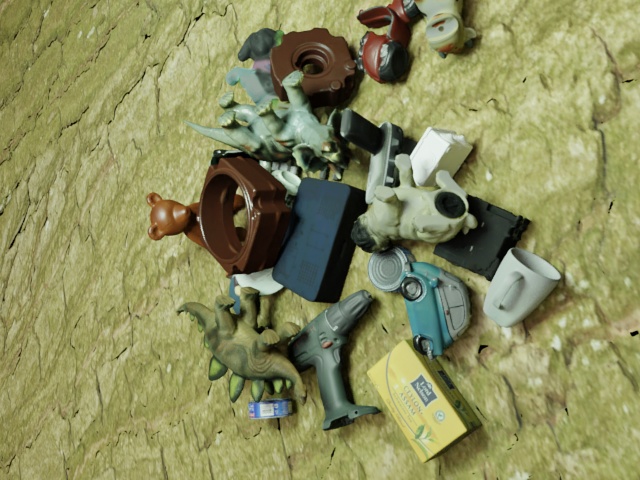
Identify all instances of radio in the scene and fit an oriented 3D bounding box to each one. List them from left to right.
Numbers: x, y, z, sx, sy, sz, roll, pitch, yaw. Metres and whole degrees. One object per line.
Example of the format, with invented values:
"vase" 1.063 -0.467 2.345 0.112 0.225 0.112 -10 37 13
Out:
"radio" -0.002 -0.003 1.045 0.131 0.073 0.229 20 93 39

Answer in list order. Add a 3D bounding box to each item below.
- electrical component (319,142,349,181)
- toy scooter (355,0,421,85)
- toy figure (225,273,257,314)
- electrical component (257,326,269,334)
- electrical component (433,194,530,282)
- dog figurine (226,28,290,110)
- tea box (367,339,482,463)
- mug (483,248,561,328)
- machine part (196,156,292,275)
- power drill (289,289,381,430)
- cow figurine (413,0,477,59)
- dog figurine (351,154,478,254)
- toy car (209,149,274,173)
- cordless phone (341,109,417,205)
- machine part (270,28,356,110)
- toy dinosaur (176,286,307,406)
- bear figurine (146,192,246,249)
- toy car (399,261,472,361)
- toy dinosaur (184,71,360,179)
"electrical component" 0.029 -0.166 1.077 0.063 0.021 0.094 14 92 39
"toy scooter" 0.114 -0.385 1.014 0.135 0.075 0.183 19 92 38
"toy figure" -0.177 0.088 1.173 0.064 0.058 0.154 -42 59 55
"electrical component" -0.114 0.224 1.111 0.078 0.045 0.102 -33 64 28
"electrical component" 0.246 -0.009 0.860 0.134 0.058 0.114 28 98 37
"dog figurine" -0.083 -0.329 1.142 0.219 0.108 0.191 40 105 30
"tea box" 0.166 0.256 0.873 0.098 0.068 0.170 -49 56 22
"mug" 0.286 0.079 0.789 0.081 0.109 0.107 36 119 27
"machine part" -0.159 -0.047 1.062 0.201 0.087 0.201 43 123 37
"power drill" 0.034 0.225 0.974 0.232 0.086 0.207 -35 67 30
"cow figurine" 0.211 -0.404 0.925 0.086 0.127 0.195 -13 61 35
"dog figurine" 0.146 -0.022 0.876 0.172 0.121 0.190 39 151 14
"toy car" -0.182 -0.170 1.223 0.202 0.056 0.073 3 91 40
"cordless phone" 0.087 -0.140 0.925 0.089 0.184 0.146 7 87 34
"machine part" -0.015 -0.339 1.061 0.179 0.056 0.179 0 68 -1
"toy dinosaur" -0.169 0.198 1.063 0.472 0.105 0.198 31 116 45
"bear figurine" -0.275 -0.050 1.186 0.132 0.195 0.120 -18 69 34
"toy car" 0.191 0.105 0.859 0.103 0.109 0.161 -15 82 17
"toy dinosaur" -0.087 -0.204 1.048 0.405 0.192 0.131 6 54 45
